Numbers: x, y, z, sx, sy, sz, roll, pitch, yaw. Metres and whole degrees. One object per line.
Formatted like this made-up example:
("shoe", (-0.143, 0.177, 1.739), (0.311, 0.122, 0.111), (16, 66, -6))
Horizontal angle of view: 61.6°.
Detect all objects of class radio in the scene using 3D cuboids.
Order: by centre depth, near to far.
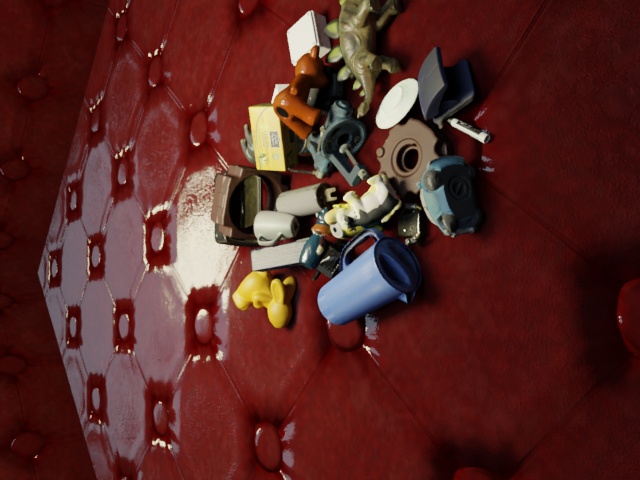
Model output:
("radio", (-0.247, -0.095, 1.619), (0.073, 0.131, 0.229), (-8, 81, 50))

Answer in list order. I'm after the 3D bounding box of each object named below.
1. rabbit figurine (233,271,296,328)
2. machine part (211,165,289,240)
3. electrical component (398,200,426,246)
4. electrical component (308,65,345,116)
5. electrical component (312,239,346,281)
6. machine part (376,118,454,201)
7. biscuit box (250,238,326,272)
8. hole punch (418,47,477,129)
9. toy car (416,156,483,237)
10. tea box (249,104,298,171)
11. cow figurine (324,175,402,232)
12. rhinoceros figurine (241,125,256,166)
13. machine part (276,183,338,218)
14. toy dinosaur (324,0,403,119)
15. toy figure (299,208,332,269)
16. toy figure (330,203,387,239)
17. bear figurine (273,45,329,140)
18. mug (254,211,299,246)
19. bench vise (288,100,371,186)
("rabbit figurine", (-0.133, 0.162, 1.513), (0.162, 0.122, 0.173), (-47, 68, 24))
("machine part", (-0.198, -0.105, 1.513), (0.087, 0.201, 0.200), (22, 104, 51))
("electrical component", (0.201, -0.037, 1.176), (0.078, 0.045, 0.102), (5, 91, 47))
("electrical component", (0.007, -0.388, 1.408), (0.134, 0.058, 0.114), (-6, 85, 48))
("electrical component", (0.027, 0.062, 1.335), (0.048, 0.075, 0.119), (34, 112, 11))
("machine part", (0.203, -0.177, 1.176), (0.179, 0.056, 0.179), (-4, 84, 47))
("biscuit box", (-0.085, 0.041, 1.423), (0.203, 0.059, 0.063), (-10, 80, 21))
("hole punch", (0.243, -0.315, 1.103), (0.116, 0.092, 0.142), (-35, 53, 45))
("toy car", (0.257, -0.083, 1.087), (0.103, 0.109, 0.161), (156, 99, -69))
("tea box", (-0.121, -0.271, 1.417), (0.098, 0.068, 0.169), (6, 113, 32))
("cow figurine", (0.094, -0.063, 1.177), (0.167, 0.068, 0.098), (-35, 77, 20))
("rhinoceros figurine", (-0.179, -0.282, 1.558), (0.190, 0.073, 0.112), (136, 127, -64))
("machine part", (-0.038, -0.101, 1.426), (0.243, 0.079, 0.079), (-9, 81, 47))
("toy dinosaur", (0.093, -0.512, 1.288), (0.199, 0.105, 0.471), (-7, 78, 51))
("toy figure", (-0.005, -0.005, 1.336), (0.064, 0.057, 0.154), (20, 80, 25))
("toy figure", (0.101, -0.052, 1.265), (0.180, 0.089, 0.082), (-23, 50, 35))
("bear figurine", (-0.028, -0.369, 1.330), (0.196, 0.132, 0.120), (-56, 5, -23))
("mug", (-0.116, -0.030, 1.430), (0.107, 0.109, 0.080), (-1, 130, 24))
("bench vise", (0.048, -0.207, 1.308), (0.223, 0.129, 0.241), (-59, 44, 32))
